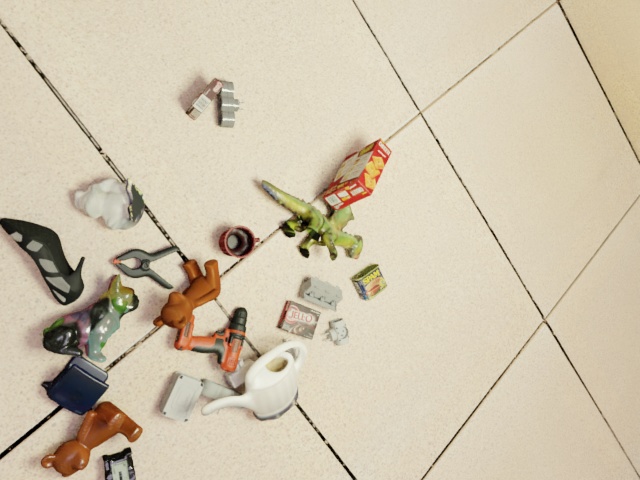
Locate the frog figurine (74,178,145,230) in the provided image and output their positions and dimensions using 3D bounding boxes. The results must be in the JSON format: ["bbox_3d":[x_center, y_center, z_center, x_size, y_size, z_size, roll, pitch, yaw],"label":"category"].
[{"bbox_3d":[-0.548,-0.091,1.344,0.159,0.124,0.136,-7,100,8],"label":"frog figurine"}]

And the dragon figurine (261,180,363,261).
[{"bbox_3d":[0.005,-0.082,1.634,0.406,0.121,0.247,54,48,-15],"label":"dragon figurine"}]

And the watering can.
[{"bbox_3d":[-0.167,0.417,1.427,0.352,0.105,0.219,-32,133,-32],"label":"watering can"}]
